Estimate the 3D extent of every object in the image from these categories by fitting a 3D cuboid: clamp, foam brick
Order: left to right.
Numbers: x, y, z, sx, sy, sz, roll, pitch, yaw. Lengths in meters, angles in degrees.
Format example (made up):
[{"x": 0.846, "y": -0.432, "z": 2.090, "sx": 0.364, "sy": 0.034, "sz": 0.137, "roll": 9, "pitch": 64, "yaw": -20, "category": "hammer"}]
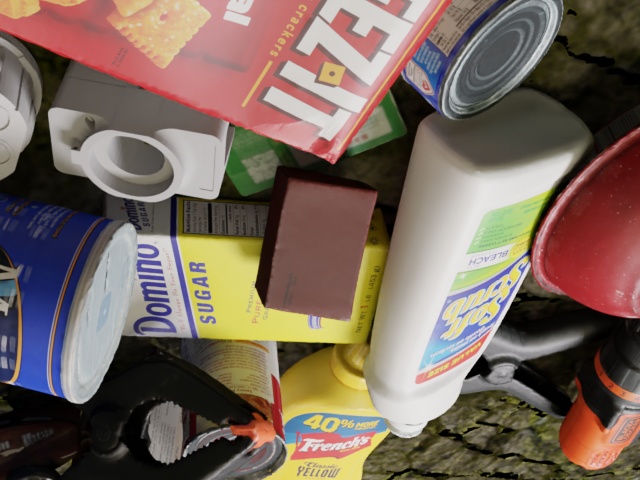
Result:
[{"x": -0.130, "y": 0.131, "z": 0.665, "sx": 0.210, "sy": 0.164, "sz": 0.036, "roll": 2, "pitch": 173, "yaw": 22, "category": "clamp"}, {"x": -0.004, "y": 0.001, "z": 0.613, "sx": 0.053, "sy": 0.051, "sz": 0.078, "roll": 10, "pitch": 101, "yaw": -11, "category": "foam brick"}, {"x": 0.133, "y": 0.091, "z": 0.782, "sx": 0.171, "sy": 0.039, "sz": 0.120, "roll": 1, "pitch": 129, "yaw": -5, "category": "clamp"}]

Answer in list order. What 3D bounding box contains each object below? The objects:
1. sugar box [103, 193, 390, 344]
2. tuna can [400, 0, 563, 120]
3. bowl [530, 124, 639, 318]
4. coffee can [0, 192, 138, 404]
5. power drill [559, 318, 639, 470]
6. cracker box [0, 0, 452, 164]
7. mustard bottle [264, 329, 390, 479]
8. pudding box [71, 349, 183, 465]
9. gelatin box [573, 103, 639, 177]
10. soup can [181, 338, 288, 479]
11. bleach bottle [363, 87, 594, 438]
[{"x": -0.050, "y": 0.020, "z": 0.677, "sx": 0.176, "sy": 0.048, "sz": 0.093, "roll": 1, "pitch": 133, "yaw": -11, "category": "sugar box"}, {"x": 0.083, "y": -0.104, "z": 0.549, "sx": 0.086, "sy": 0.034, "sz": 0.086, "roll": -33, "pitch": 155, "yaw": -18, "category": "tuna can"}, {"x": 0.205, "y": -0.004, "z": 0.618, "sx": 0.162, "sy": 0.055, "sz": 0.162, "roll": -19, "pitch": 144, "yaw": -15, "category": "bowl"}, {"x": -0.183, "y": 0.023, "z": 0.587, "sx": 0.140, "sy": 0.102, "sz": 0.103, "roll": 14, "pitch": 134, "yaw": 3, "category": "coffee can"}, {"x": 0.276, "y": 0.089, "z": 0.761, "sx": 0.187, "sy": 0.057, "sz": 0.185, "roll": -5, "pitch": 141, "yaw": -17, "category": "power drill"}, {"x": -0.045, "y": -0.143, "z": 0.475, "sx": 0.213, "sy": 0.072, "sz": 0.164, "roll": 20, "pitch": 125, "yaw": -25, "category": "cracker box"}, {"x": 0.006, "y": 0.132, "z": 0.791, "sx": 0.096, "sy": 0.058, "sz": 0.192, "roll": 8, "pitch": 133, "yaw": -18, "category": "mustard bottle"}, {"x": -0.134, "y": 0.144, "z": 0.744, "sx": 0.039, "sy": 0.113, "sz": 0.090, "roll": 34, "pitch": 122, "yaw": -28, "category": "pudding box"}, {"x": 0.183, "y": -0.035, "z": 0.665, "sx": 0.089, "sy": 0.030, "sz": 0.073, "roll": -33, "pitch": 131, "yaw": 23, "category": "gelatin box"}, {"x": -0.060, "y": 0.104, "z": 0.720, "sx": 0.068, "sy": 0.102, "sz": 0.068, "roll": -4, "pitch": 136, "yaw": -4, "category": "soup can"}, {"x": 0.084, "y": 0.031, "z": 0.665, "sx": 0.102, "sy": 0.068, "sz": 0.251, "roll": -19, "pitch": 139, "yaw": -30, "category": "bleach bottle"}]
